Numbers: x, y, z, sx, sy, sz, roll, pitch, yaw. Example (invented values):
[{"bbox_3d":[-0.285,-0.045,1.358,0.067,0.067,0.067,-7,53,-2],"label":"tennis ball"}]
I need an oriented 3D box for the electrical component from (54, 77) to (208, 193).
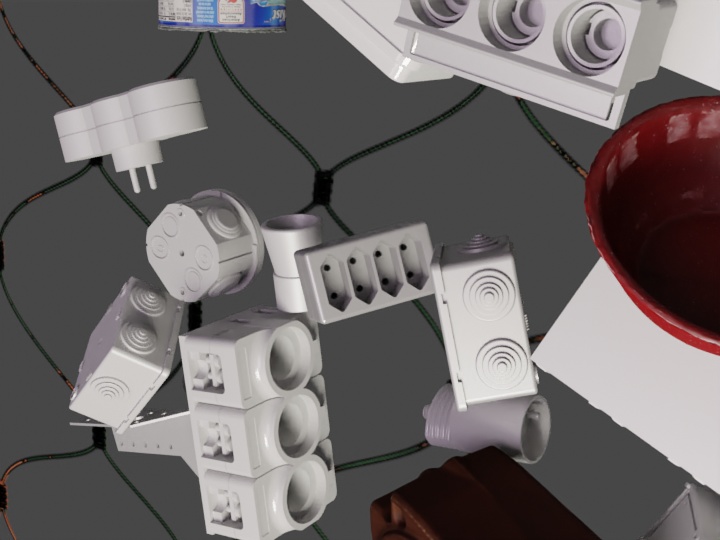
[{"bbox_3d":[-0.172,-0.096,0.819,0.138,0.052,0.073,-8,98,37],"label":"electrical component"}]

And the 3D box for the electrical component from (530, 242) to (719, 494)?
[{"bbox_3d":[0.184,0.058,0.585,0.150,0.062,0.089,36,95,23],"label":"electrical component"}]

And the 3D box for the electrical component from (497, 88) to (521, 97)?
[{"bbox_3d":[0.101,-0.124,0.605,0.048,0.062,0.048,12,110,33],"label":"electrical component"}]

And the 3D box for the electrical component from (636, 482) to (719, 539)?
[{"bbox_3d":[0.199,0.172,0.607,0.061,0.096,0.061,25,121,-7],"label":"electrical component"}]

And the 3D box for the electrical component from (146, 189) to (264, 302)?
[{"bbox_3d":[-0.115,-0.018,0.801,0.080,0.051,0.080,11,109,34],"label":"electrical component"}]

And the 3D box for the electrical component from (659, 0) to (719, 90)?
[{"bbox_3d":[0.213,-0.135,0.520,0.186,0.060,0.105,31,119,26],"label":"electrical component"}]

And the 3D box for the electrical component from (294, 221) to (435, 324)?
[{"bbox_3d":[0.000,0.000,0.713,0.076,0.083,0.047,-172,67,-75],"label":"electrical component"}]

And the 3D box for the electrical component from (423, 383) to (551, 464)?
[{"bbox_3d":[0.077,0.097,0.697,0.081,0.043,0.043,4,106,35],"label":"electrical component"}]

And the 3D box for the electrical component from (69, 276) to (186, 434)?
[{"bbox_3d":[-0.183,0.065,0.846,0.048,0.099,0.099,27,127,-20],"label":"electrical component"}]

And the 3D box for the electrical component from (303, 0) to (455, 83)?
[{"bbox_3d":[0.018,-0.168,0.643,0.113,0.078,0.057,45,122,18],"label":"electrical component"}]

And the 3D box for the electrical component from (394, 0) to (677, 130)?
[{"bbox_3d":[0.088,-0.128,0.532,0.121,0.063,0.078,25,116,27],"label":"electrical component"}]

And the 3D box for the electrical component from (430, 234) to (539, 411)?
[{"bbox_3d":[0.075,0.028,0.646,0.048,0.099,0.099,-10,98,8],"label":"electrical component"}]

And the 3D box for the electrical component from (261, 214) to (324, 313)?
[{"bbox_3d":[-0.045,-0.003,0.761,0.044,0.044,0.065,8,112,35],"label":"electrical component"}]

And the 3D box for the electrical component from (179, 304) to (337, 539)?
[{"bbox_3d":[-0.068,0.109,0.778,0.062,0.089,0.150,3,105,36],"label":"electrical component"}]
